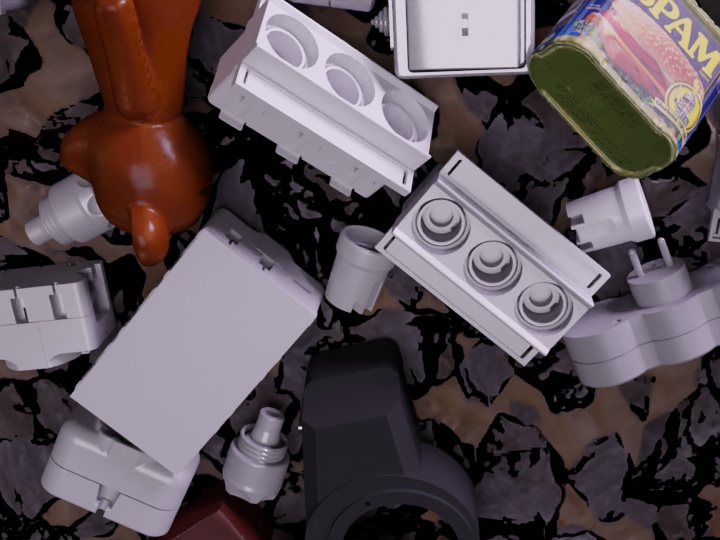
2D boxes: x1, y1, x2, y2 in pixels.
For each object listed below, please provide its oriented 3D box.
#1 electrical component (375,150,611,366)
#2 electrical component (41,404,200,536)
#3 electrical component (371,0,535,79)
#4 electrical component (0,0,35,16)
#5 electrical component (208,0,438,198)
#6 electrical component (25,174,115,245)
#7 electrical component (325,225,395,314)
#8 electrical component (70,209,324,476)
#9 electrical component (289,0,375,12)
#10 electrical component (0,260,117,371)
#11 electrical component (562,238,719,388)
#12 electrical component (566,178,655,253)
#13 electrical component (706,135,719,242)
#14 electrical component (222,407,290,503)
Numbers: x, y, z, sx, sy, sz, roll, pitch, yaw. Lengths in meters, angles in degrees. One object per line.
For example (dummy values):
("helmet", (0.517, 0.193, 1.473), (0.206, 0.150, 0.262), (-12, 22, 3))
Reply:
("electrical component", (0.082, -0.010, 0.672), (0.121, 0.063, 0.078), (38, 108, -8))
("electrical component", (-0.164, 0.134, 0.748), (0.095, 0.053, 0.059), (24, 109, -4))
("electrical component", (0.054, -0.146, 0.630), (0.096, 0.061, 0.061), (-1, 109, 6))
("electrical component", (-0.278, -0.199, 0.641), (0.150, 0.061, 0.089), (1, 109, 5))
("electrical component", (-0.022, -0.097, 0.634), (0.121, 0.078, 0.063), (30, 139, -24))
("electrical component", (-0.188, -0.037, 0.698), (0.062, 0.043, 0.043), (-26, 104, 14))
("electrical component", (0.000, 0.000, 0.696), (0.040, 0.040, 0.046), (19, 115, -2))
("electrical component", (-0.105, 0.046, 0.708), (0.089, 0.061, 0.150), (39, 108, -8))
("electrical component", (-0.016, -0.202, 0.621), (0.059, 0.053, 0.095), (8, 109, 2))
("electrical component", (-0.215, 0.031, 0.719), (0.089, 0.050, 0.055), (-6, 107, 7))
("electrical component", (0.192, 0.016, 0.677), (0.138, 0.052, 0.073), (-21, 105, 12))
("electrical component", (0.156, -0.033, 0.671), (0.046, 0.040, 0.040), (-17, 106, 17))
("electrical component", (0.239, -0.051, 0.644), (0.042, 0.063, 0.081), (5, 109, 4))
("electrical component", (-0.069, 0.125, 0.742), (0.043, 0.043, 0.062), (18, 108, -1))
